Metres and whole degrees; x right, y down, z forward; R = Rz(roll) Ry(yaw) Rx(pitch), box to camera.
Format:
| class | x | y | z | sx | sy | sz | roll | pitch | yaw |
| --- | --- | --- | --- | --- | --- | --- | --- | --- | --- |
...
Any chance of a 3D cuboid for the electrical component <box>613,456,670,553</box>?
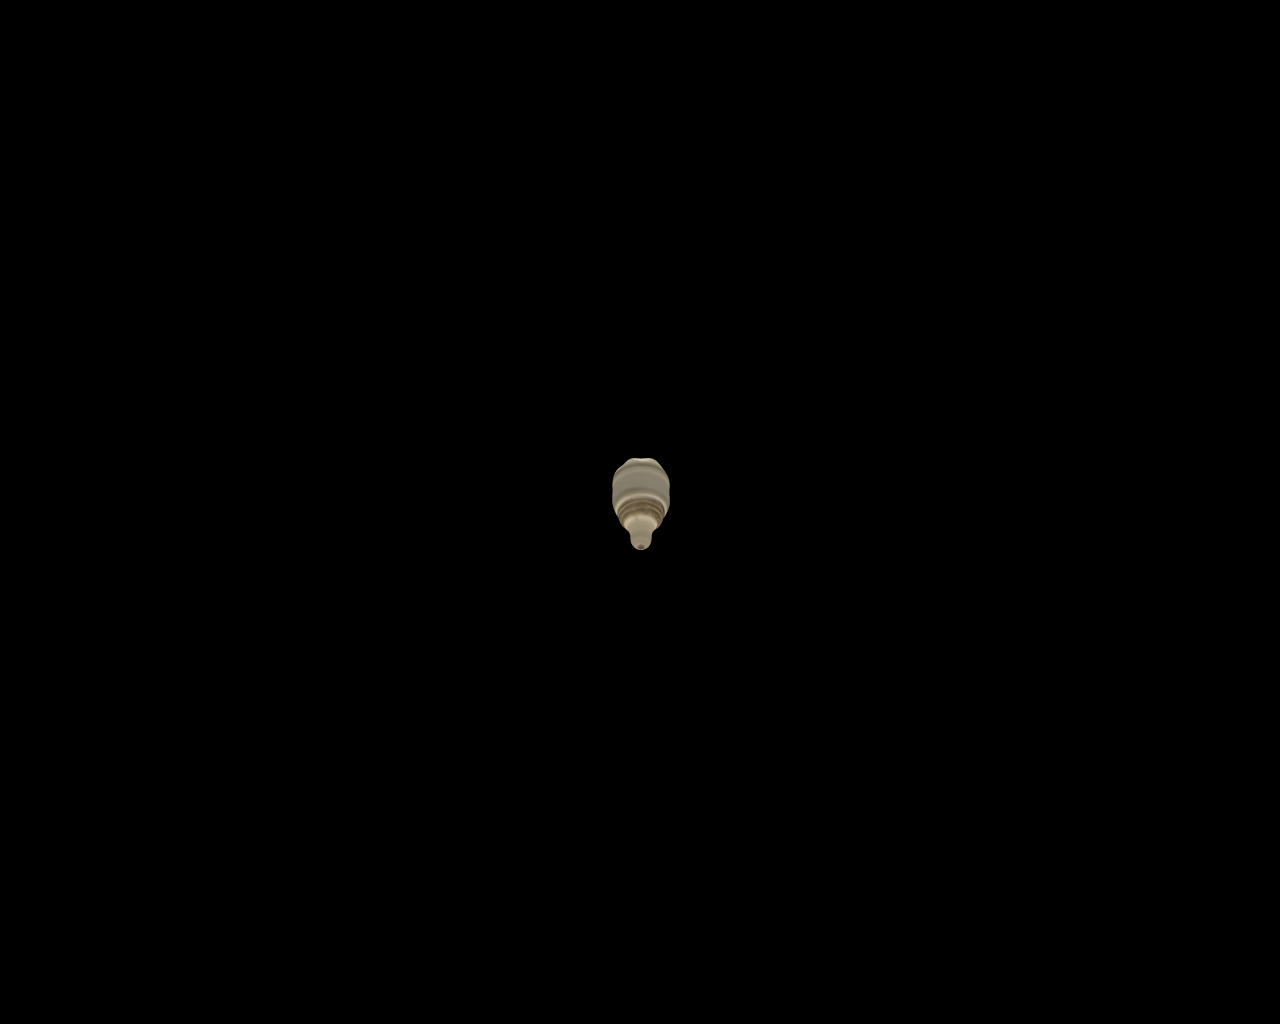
| class | x | y | z | sx | sy | sz | roll | pitch | yaw |
| --- | --- | --- | --- | --- | --- | --- | --- | --- | --- |
| electrical component | 0.001 | -0.003 | 0.650 | 0.035 | 0.061 | 0.035 | 0 | -39 | 0 |
